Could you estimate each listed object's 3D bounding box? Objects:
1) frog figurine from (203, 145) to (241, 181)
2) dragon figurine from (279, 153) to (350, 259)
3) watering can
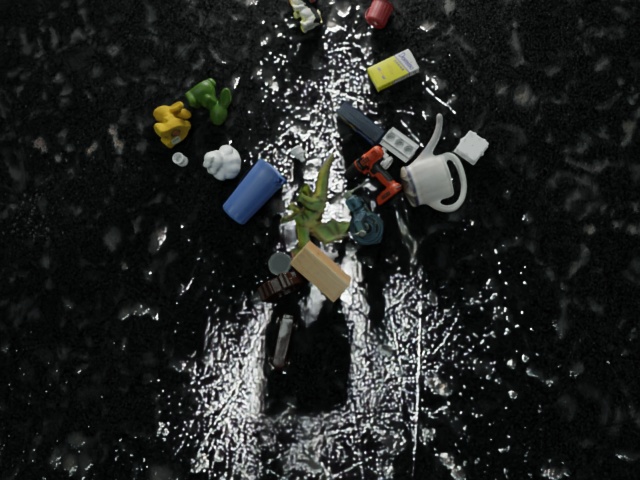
[{"bbox_3d":[-0.368,-0.296,1.947,0.123,0.158,0.138,22,86,9],"label":"frog figurine"},{"bbox_3d":[0.006,-0.096,1.909,0.242,0.122,0.410,38,90,-5],"label":"dragon figurine"},{"bbox_3d":[0.393,-0.258,1.844,0.224,0.104,0.347,-17,93,5],"label":"watering can"}]
